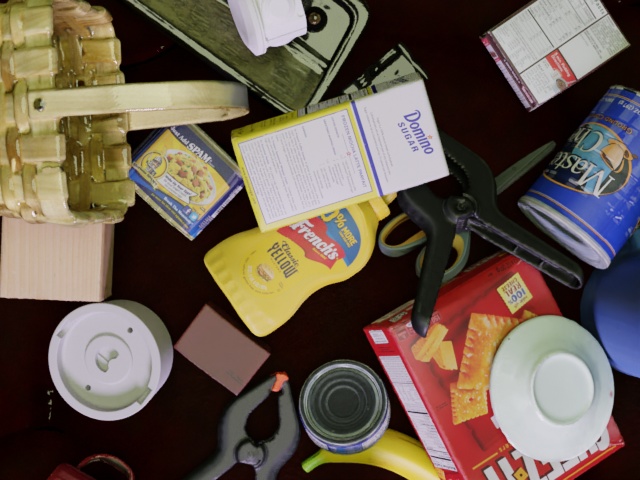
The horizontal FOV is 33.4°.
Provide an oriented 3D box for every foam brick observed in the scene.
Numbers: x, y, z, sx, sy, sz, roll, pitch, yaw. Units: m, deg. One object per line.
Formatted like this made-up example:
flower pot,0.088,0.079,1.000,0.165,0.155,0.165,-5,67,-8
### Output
foam brick,-0.091,0.101,1.005,0.078,0.051,0.053,39,90,-3

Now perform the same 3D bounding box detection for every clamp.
clamp,0.120,-0.015,0.971,0.164,0.036,0.210,-22,66,-16
clamp,-0.077,0.204,1.015,0.120,0.039,0.171,14,85,-10

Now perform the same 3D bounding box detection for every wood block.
wood block,-0.234,-0.051,0.971,0.090,0.090,0.206,2,91,-4

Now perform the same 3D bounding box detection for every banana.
banana,0.085,0.224,1.030,0.198,0.037,0.070,23,112,-2

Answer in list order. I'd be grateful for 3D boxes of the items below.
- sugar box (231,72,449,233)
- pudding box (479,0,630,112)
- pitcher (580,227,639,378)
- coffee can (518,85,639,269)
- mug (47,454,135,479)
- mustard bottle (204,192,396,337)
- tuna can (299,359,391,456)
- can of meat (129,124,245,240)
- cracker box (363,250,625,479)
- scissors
sugar box,0.017,-0.078,0.946,0.176,0.048,0.093,-17,109,2
pudding box,0.225,-0.191,1.024,0.113,0.039,0.090,-34,93,-4
pitcher,0.321,0.082,0.935,0.149,0.243,0.145,35,93,1
coffee can,0.268,-0.058,0.998,0.103,0.103,0.140,39,88,-4
mug,-0.219,0.250,0.988,0.081,0.093,0.117,31,59,0
mustard bottle,-0.007,0.001,1.003,0.191,0.058,0.096,-35,86,-3
tuna can,0.023,0.157,1.004,0.086,0.034,0.086,-3,65,6
can of meat,-0.126,-0.062,0.995,0.102,0.057,0.084,44,90,-4
cracker box,0.164,0.136,0.995,0.164,0.072,0.214,-28,92,-18
scissors,0.154,-0.023,1.013,0.201,0.016,0.096,-24,53,-2
